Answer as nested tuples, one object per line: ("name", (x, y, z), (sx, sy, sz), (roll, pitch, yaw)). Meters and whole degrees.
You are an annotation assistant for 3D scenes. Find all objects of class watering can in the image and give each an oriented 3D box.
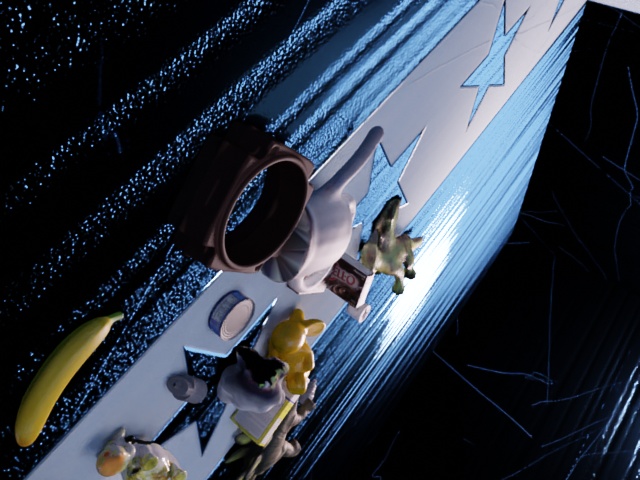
("watering can", (0.003, -0.047, 0.933), (0.226, 0.105, 0.342), (-13, 128, -56))

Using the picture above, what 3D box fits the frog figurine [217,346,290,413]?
("frog figurine", (-0.142, 0.308, 1.037), (0.137, 0.125, 0.156), (10, 126, -25))

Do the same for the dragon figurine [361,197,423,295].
("dragon figurine", (0.204, -0.001, 1.379), (0.418, 0.123, 0.237), (-44, 143, -49))
